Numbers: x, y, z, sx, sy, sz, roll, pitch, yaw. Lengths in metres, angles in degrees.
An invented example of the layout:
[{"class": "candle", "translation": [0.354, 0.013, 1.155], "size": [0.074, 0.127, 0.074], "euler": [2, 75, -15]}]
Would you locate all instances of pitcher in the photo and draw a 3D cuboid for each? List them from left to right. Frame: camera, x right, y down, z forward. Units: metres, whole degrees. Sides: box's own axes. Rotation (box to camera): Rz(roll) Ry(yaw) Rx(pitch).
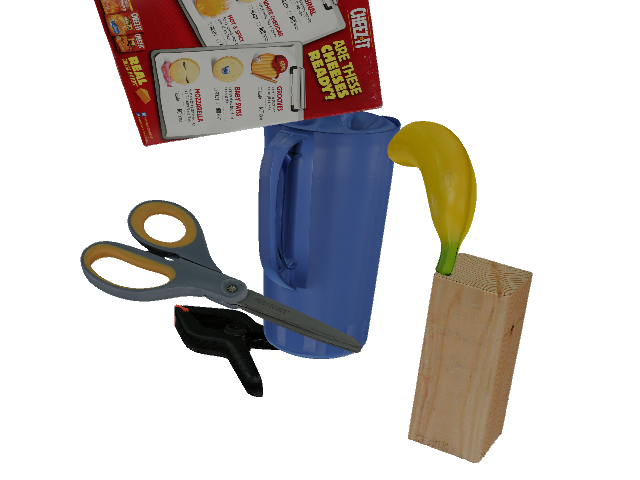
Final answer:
[{"class": "pitcher", "translation": [-0.003, -0.008, 1.055], "size": [0.149, 0.243, 0.145], "euler": [-1, 19, -15]}]

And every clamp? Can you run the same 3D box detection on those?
[{"class": "clamp", "translation": [-0.100, 0.121, 1.262], "size": [0.210, 0.036, 0.164], "euler": [14, 23, 27]}]

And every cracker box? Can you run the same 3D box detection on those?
[{"class": "cracker box", "translation": [-0.065, -0.176, 0.893], "size": [0.213, 0.164, 0.072], "euler": [-10, 44, 3]}]

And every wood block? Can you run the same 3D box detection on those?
[{"class": "wood block", "translation": [0.169, 0.132, 1.208], "size": [0.090, 0.206, 0.090], "euler": [16, 22, 23]}]

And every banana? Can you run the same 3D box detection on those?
[{"class": "banana", "translation": [0.082, -0.053, 0.804], "size": [0.037, 0.070, 0.198], "euler": [26, 24, -19]}]

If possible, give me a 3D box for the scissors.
[{"class": "scissors", "translation": [-0.063, 0.020, 0.737], "size": [0.202, 0.096, 0.016], "euler": [10, -41, 5]}]
